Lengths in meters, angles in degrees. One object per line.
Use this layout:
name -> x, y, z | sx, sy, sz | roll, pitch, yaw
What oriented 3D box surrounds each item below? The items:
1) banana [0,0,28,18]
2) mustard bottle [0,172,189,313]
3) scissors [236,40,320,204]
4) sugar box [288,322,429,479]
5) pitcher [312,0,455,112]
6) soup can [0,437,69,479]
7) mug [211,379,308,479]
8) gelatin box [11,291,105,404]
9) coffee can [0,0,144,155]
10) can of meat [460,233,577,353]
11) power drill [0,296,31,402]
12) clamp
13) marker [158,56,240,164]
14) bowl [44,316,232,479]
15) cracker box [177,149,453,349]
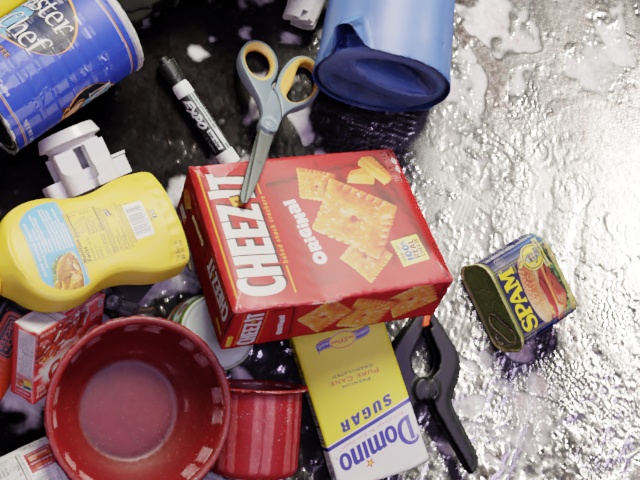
banana -> -0.300, -0.216, 0.937 | 0.197, 0.037, 0.069 | -39, 122, -7
mustard bottle -> -0.213, 0.009, 0.893 | 0.191, 0.058, 0.096 | -18, 75, -30
scissors -> -0.062, -0.122, 1.006 | 0.096, 0.016, 0.201 | 36, 49, -2
sugar box -> 0.033, 0.143, 1.023 | 0.093, 0.048, 0.176 | -18, 82, -9
pitcher -> 0.079, -0.253, 1.055 | 0.145, 0.149, 0.243 | 12, 73, -11
soup can -> -0.263, 0.217, 0.905 | 0.102, 0.069, 0.068 | -24, 94, -22
mug -> -0.071, 0.173, 0.981 | 0.117, 0.093, 0.081 | 3, 89, 10
gelatin box -> -0.223, 0.087, 0.913 | 0.089, 0.030, 0.073 | -36, 144, -54
coffee can -> -0.240, -0.155, 0.930 | 0.140, 0.103, 0.103 | -39, 100, -20
can of meat -> 0.208, 0.053, 1.114 | 0.083, 0.058, 0.102 | -28, 96, -24
power drill -> -0.315, 0.029, 0.907 | 0.187, 0.057, 0.184 | 30, 74, -16
clamp -> 0.093, 0.156, 1.068 | 0.120, 0.039, 0.171 | -5, 84, -21
marker -> -0.117, -0.122, 1.020 | 0.020, 0.020, 0.121 | -36, 98, -21
bowl -> -0.161, 0.148, 0.928 | 0.161, 0.055, 0.162 | 3, 81, -21
cracker box -> -0.006, 0.001, 0.988 | 0.213, 0.072, 0.164 | -7, 56, -22
